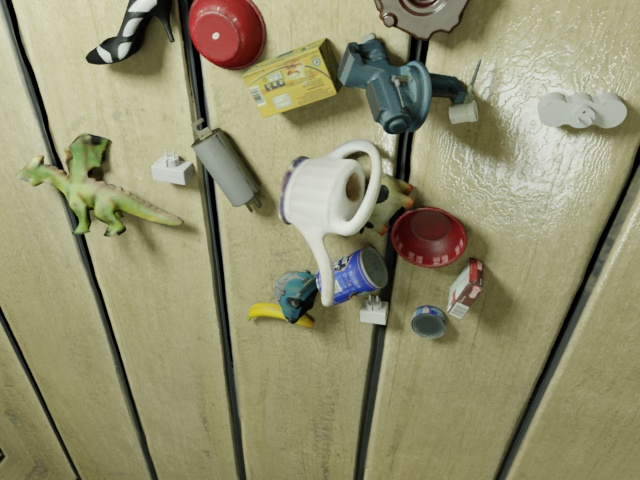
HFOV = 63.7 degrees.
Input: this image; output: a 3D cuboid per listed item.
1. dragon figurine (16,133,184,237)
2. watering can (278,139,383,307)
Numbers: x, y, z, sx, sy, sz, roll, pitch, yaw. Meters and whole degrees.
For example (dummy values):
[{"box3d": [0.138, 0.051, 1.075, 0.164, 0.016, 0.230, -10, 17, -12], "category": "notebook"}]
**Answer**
[{"box3d": [-0.547, -0.142, 1.274, 0.410, 0.125, 0.238, 0, 117, 7], "category": "dragon figurine"}, {"box3d": [0.003, -0.052, 1.041, 0.225, 0.351, 0.102, 10, 163, 40], "category": "watering can"}]
